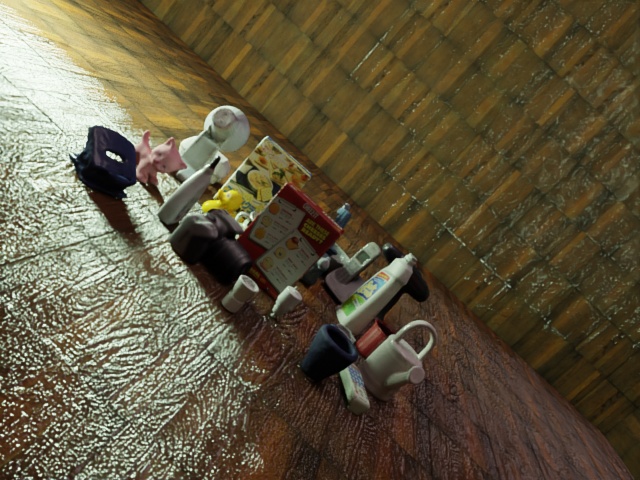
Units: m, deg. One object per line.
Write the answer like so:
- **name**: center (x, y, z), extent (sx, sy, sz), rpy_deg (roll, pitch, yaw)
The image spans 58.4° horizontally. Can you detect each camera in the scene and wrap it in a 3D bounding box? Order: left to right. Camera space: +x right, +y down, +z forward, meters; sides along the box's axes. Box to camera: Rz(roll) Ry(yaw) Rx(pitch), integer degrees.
- **camera**: center (-0.198, 0.009, 1.135), extent (0.136, 0.100, 0.143), rpy_deg (46, 13, 14)

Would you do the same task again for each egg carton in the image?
- **egg carton**: center (-0.320, -0.226, 1.598), extent (0.150, 0.069, 0.107), rpy_deg (41, 13, -9)

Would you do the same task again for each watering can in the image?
- **watering can**: center (0.182, 0.262, 1.263), extent (0.101, 0.194, 0.172), rpy_deg (32, 17, -40)

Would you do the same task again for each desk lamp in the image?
- **desk lamp**: center (-0.282, -0.255, 1.481), extent (0.118, 0.213, 0.203), rpy_deg (42, 13, -5)

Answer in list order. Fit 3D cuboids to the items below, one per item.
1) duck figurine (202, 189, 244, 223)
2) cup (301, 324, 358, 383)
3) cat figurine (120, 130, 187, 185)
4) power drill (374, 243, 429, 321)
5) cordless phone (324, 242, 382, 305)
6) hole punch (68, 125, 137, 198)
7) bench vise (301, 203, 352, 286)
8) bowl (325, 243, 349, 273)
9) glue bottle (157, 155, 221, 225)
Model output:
- **duck figurine**: center (-0.220, -0.077, 1.384), extent (0.105, 0.086, 0.077), rpy_deg (40, 13, -14)
- **cup**: center (0.009, 0.218, 1.102), extent (0.092, 0.095, 0.117), rpy_deg (39, 13, -19)
- **cat figurine**: center (-0.355, -0.184, 1.248), extent (0.127, 0.117, 0.067), rpy_deg (47, 13, 16)
- **power drill**: center (0.209, 0.140, 1.707), extent (0.230, 0.208, 0.075), rpy_deg (36, 14, -27)
- **cordless phone**: center (0.116, 0.106, 1.588), extent (0.147, 0.185, 0.094), rpy_deg (49, 14, 27)
- **hole punch**: center (-0.392, -0.146, 1.070), extent (0.109, 0.091, 0.101), rpy_deg (25, 22, -54)
- **bench vise**: center (0.022, 0.011, 1.530), extent (0.122, 0.219, 0.207), rpy_deg (33, 16, -38)
- **bowl**: center (0.013, 0.047, 1.715), extent (0.168, 0.074, 0.167), rpy_deg (41, 13, -11)
- **glue bottle**: center (-0.257, -0.105, 1.165), extent (0.037, 0.173, 0.078), rpy_deg (43, 13, 2)
